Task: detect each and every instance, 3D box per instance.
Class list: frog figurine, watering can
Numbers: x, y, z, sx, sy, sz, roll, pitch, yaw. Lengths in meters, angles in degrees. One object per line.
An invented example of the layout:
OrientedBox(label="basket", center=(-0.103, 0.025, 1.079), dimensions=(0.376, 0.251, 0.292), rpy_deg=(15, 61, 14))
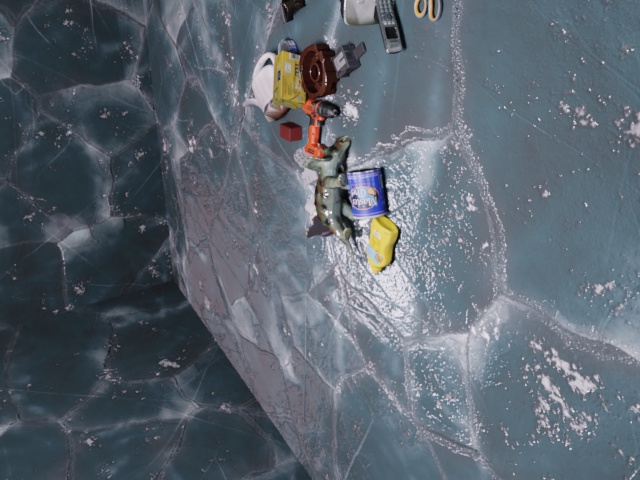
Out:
OrientedBox(label="frog figurine", center=(0.006, -0.092, 1.823), dimensions=(0.163, 0.122, 0.134), rpy_deg=(-85, -7, -55))
OrientedBox(label="watering can", center=(-0.203, -0.541, 1.940), dimensions=(0.227, 0.105, 0.341), rpy_deg=(67, 149, 15))
